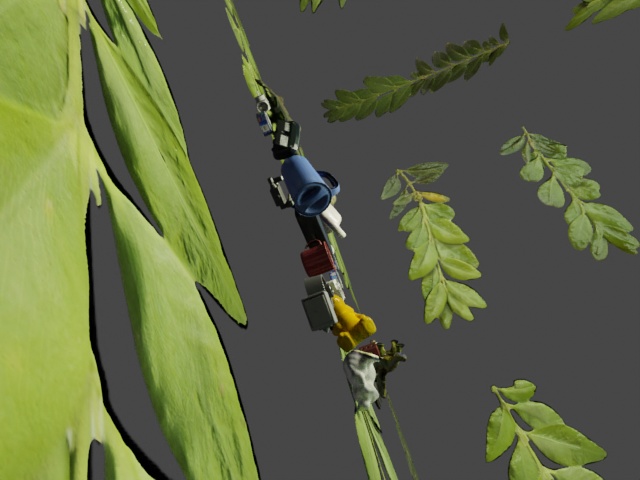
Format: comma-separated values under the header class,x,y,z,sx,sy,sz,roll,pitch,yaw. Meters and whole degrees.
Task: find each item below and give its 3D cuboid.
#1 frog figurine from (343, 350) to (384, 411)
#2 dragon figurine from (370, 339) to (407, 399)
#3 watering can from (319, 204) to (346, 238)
class,x,y,z,sx,sy,sz,roll,pitch,yaw
frog figurine,0.116,0.403,1.481,0.136,0.123,0.161,87,19,-76
dragon figurine,0.293,0.566,2.236,0.410,0.122,0.243,-169,-97,-83
watering can,0.006,-0.104,2.068,0.222,0.104,0.351,46,2,-15
